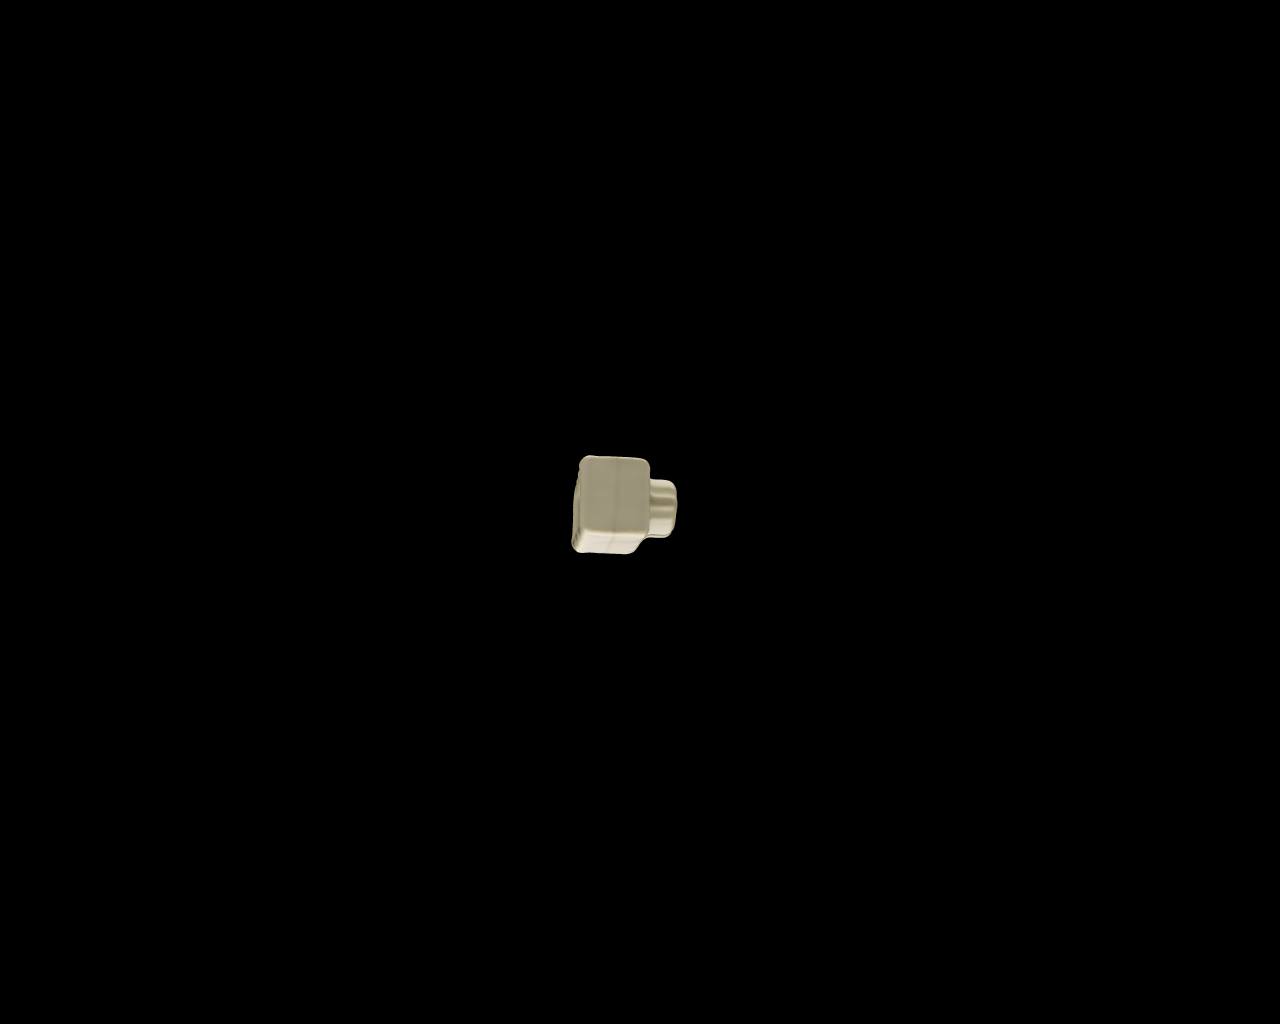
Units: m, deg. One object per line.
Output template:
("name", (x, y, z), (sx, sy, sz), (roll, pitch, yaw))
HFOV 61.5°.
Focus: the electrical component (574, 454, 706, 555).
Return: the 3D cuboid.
("electrical component", (0.001, -0.003, 0.650), (0.077, 0.047, 0.065), (2, -14, -7))
